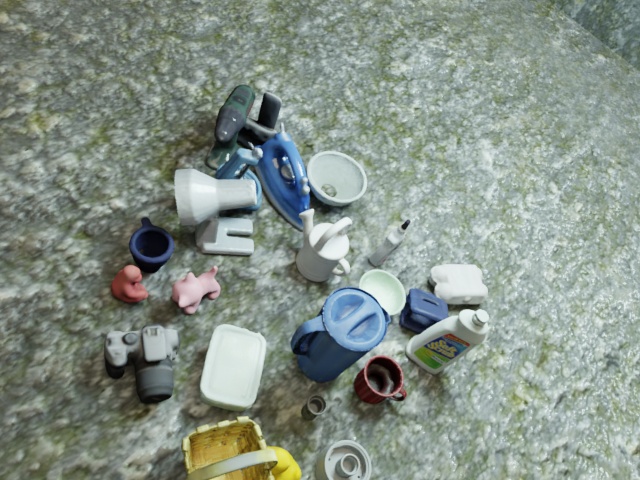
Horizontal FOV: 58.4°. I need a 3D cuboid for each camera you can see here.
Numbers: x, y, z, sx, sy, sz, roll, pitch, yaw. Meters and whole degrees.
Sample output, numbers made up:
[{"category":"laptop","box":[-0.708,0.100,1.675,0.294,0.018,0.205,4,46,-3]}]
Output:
[{"category":"camera","box":[-0.338,0.241,1.107,0.143,0.100,0.136,-3,60,-22]}]

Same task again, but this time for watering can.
[{"category":"watering can","box":[0.011,0.006,1.334,0.173,0.194,0.101,33,53,2]}]

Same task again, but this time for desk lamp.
[{"category":"desk lamp","box":[-0.230,-0.066,1.275,0.204,0.213,0.118,4,58,-19]}]

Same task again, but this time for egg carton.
[{"category":"egg carton","box":[0.356,0.117,1.474,0.151,0.069,0.107,1,59,-21]}]

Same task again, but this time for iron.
[{"category":"iron","box":[-0.072,-0.164,1.443,0.119,0.141,0.258,-14,65,-28]}]

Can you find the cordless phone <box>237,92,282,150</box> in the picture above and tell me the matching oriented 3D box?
[{"category":"cordless phone","box":[-0.172,-0.332,1.485,0.147,0.185,0.094,24,53,-5]}]

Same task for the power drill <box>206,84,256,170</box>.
[{"category":"power drill","box":[-0.222,-0.266,1.409,0.076,0.208,0.229,20,54,-8]}]

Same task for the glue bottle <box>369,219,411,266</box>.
[{"category":"glue bottle","box":[0.182,0.000,1.417,0.037,0.173,0.078,44,54,10]}]

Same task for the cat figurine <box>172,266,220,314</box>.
[{"category":"cat figurine","box":[-0.265,0.100,1.214,0.067,0.117,0.128,44,54,10]}]

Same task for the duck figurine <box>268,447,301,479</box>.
[{"category":"duck figurine","box":[-0.079,0.430,1.095,0.104,0.086,0.077,30,53,-1]}]

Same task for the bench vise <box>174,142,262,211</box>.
[{"category":"bench vise","box":[-0.218,-0.132,1.318,0.208,0.219,0.121,-16,66,-28]}]

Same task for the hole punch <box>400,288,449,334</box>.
[{"category":"hole punch","box":[0.256,0.167,1.391,0.109,0.091,0.101,22,54,-7]}]

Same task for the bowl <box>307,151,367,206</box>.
[{"category":"bowl","box":[0.036,-0.150,1.518,0.168,0.074,0.167,10,56,-15]}]

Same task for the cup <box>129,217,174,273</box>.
[{"category":"cup","box":[-0.370,0.019,1.240,0.092,0.095,0.117,-10,63,-26]}]

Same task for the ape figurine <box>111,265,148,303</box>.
[{"category":"ape figurine","box":[-0.394,0.085,1.190,0.076,0.092,0.077,1,59,-20]}]
